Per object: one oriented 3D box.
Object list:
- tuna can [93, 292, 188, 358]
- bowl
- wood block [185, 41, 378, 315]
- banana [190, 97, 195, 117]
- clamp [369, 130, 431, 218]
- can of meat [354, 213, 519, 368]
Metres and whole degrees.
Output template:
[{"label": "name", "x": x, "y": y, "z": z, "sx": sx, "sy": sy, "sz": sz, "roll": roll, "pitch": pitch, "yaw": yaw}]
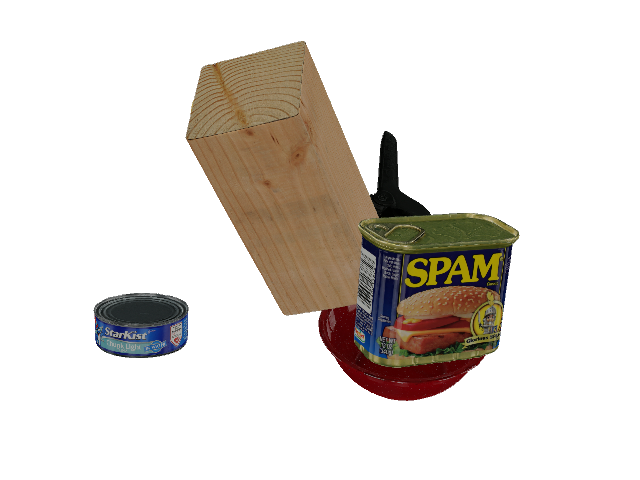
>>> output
[{"label": "tuna can", "x": -0.164, "y": 0.077, "z": 0.978, "sx": 0.086, "sy": 0.034, "sz": 0.086, "roll": 2, "pitch": 16, "yaw": -1}, {"label": "bowl", "x": 0.077, "y": 0.101, "z": 1.011, "sx": 0.162, "sy": 0.055, "sz": 0.162, "roll": 2, "pitch": 34, "yaw": -1}, {"label": "wood block", "x": -0.022, "y": -0.043, "z": 0.858, "sx": 0.090, "sy": 0.090, "sz": 0.206, "roll": -11, "pitch": -46, "yaw": 16}, {"label": "banana", "x": -0.068, "y": -0.146, "z": 1.046, "sx": 0.070, "sy": 0.037, "sz": 0.197, "roll": 43, "pitch": 37, "yaw": 22}, {"label": "clamp", "x": 0.054, "y": -0.037, "z": 1.200, "sx": 0.164, "sy": 0.210, "sz": 0.036, "roll": -14, "pitch": -37, "yaw": -23}, {"label": "can of meat", "x": 0.073, "y": 0.031, "z": 0.694, "sx": 0.102, "sy": 0.084, "sz": 0.057, "roll": -4, "pitch": 20, "yaw": -23}]
